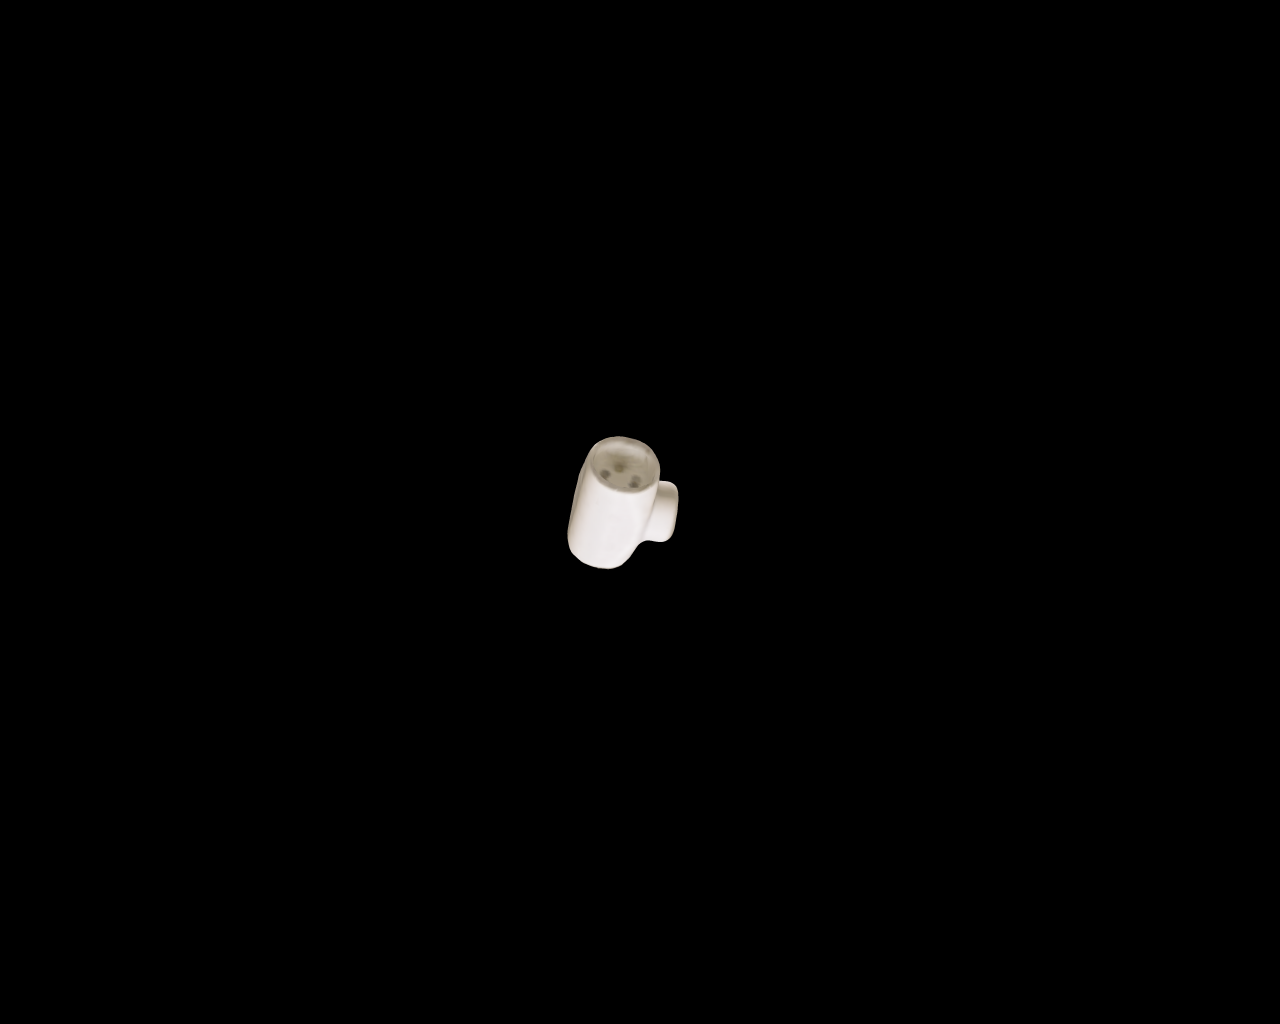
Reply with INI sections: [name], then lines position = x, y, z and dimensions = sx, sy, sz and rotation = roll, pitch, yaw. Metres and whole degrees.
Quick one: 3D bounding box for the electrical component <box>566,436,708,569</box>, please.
[electrical component]
position = 0.001, -0.003, 0.650
dimensions = 0.079, 0.044, 0.077
rotation = 8, -39, -10
